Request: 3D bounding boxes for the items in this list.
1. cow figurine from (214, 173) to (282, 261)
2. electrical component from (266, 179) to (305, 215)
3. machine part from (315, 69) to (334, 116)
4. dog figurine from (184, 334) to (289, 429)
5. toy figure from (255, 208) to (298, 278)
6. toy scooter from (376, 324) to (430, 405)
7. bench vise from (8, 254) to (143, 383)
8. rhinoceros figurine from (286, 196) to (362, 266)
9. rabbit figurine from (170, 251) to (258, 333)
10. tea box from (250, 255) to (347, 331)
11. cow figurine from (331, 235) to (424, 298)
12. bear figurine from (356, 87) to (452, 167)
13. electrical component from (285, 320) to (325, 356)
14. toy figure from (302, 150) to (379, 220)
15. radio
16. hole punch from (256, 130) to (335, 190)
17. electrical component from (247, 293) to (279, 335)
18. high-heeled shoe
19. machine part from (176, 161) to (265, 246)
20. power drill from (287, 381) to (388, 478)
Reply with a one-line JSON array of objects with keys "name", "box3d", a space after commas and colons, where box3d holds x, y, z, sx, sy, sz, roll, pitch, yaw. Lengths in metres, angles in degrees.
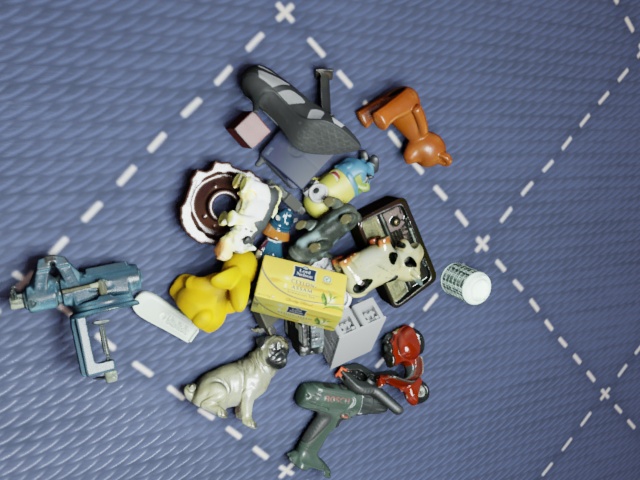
[{"name": "cow figurine", "box3d": [-0.137, -0.034, 1.013, 0.098, 0.068, 0.167, 20, 90, -32]}, {"name": "electrical component", "box3d": [-0.068, -0.086, 1.090, 0.021, 0.063, 0.094, -50, 132, -1]}, {"name": "machine part", "box3d": [0.011, -0.273, 1.086, 0.039, 0.084, 0.138, -2, 93, 3]}, {"name": "dog figurine", "box3d": [-0.167, 0.267, 1.112, 0.172, 0.121, 0.190, 28, 75, -28]}, {"name": "toy figure", "box3d": [-0.096, 0.006, 1.095, 0.058, 0.064, 0.154, 21, 96, 17]}, {"name": "toy scooter", "box3d": [0.181, 0.284, 1.228, 0.135, 0.075, 0.184, 6, 68, -30]}, {"name": "bench vise", "box3d": [-0.417, 0.139, 0.950, 0.223, 0.129, 0.240, -11, 86, -39]}, {"name": "rhinoceros figurine", "box3d": [-0.002, -0.003, 1.079, 0.190, 0.112, 0.073, -45, 70, 6]}, {"name": "rabbit figurine", "box3d": [-0.189, 0.084, 1.028, 0.173, 0.162, 0.122, -44, 102, -13]}, {"name": "tea box", "box3d": [-0.039, 0.102, 1.033, 0.170, 0.068, 0.098, 13, 53, -6]}, {"name": "cow figurine", "box3d": [0.133, 0.056, 1.110, 0.195, 0.085, 0.127, -25, 102, -19]}, {"name": "bear figurine", "box3d": [0.185, -0.219, 1.143, 0.132, 0.120, 0.195, -34, 116, -9]}, {"name": "electrical component", "box3d": [-0.031, 0.173, 1.118, 0.058, 0.134, 0.114, -8, 105, -20]}, {"name": "toy figure", "box3d": [0.046, -0.112, 1.123, 0.180, 0.082, 0.089, -35, 109, -15]}, {"name": "radio", "box3d": [0.163, 0.022, 1.200, 0.131, 0.073, 0.229, -30, 111, -14]}, {"name": "hole punch", "box3d": [-0.045, -0.170, 1.072, 0.115, 0.092, 0.142, 44, 86, -20]}, {"name": "electrical component", "box3d": [-0.120, 0.148, 1.128, 0.078, 0.045, 0.102, -46, 119, -38]}, {"name": "high-heeled shoe", "box3d": [-0.036, -0.251, 1.034, 0.248, 0.145, 0.086, 19, 134, -20]}, {"name": "machine part", "box3d": [-0.189, -0.067, 1.049, 0.179, 0.056, 0.179, -4, 101, -23]}, {"name": "power drill", "box3d": [0.031, 0.427, 1.223, 0.232, 0.086, 0.207, 25, 94, -23]}]
